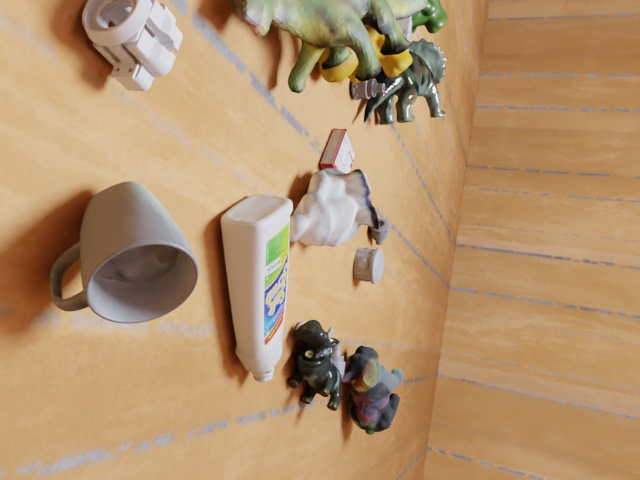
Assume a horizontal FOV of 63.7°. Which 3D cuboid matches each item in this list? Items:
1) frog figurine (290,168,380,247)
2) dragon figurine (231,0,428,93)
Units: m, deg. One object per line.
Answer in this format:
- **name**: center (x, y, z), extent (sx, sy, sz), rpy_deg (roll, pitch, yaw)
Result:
- **frog figurine**: center (0.003, -0.042, 0.832), extent (0.161, 0.134, 0.125), rpy_deg (-28, 50, -21)
- **dragon figurine**: center (0.023, -0.350, 0.686), extent (0.122, 0.238, 0.418), rpy_deg (5, 43, 38)
